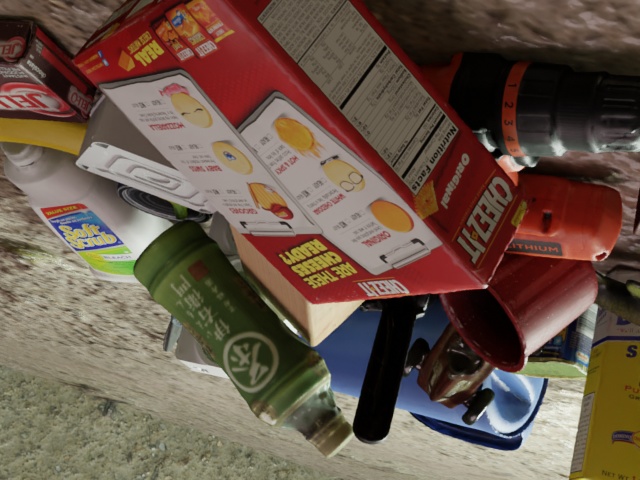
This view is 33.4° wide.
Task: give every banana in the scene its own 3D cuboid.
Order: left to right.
[{"bbox_3d":[-0.188,-0.073,0.830,0.197,0.037,0.070,24,125,-7],"label":"banana"}]

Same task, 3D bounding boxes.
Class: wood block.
[{"bbox_3d":[-0.005,0.001,0.807,0.091,0.090,0.206,45,169,13],"label":"wood block"}]

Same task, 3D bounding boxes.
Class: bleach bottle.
[{"bbox_3d":[-0.218,-0.034,0.975,0.103,0.068,0.250,4,159,19],"label":"bleach bottle"}]

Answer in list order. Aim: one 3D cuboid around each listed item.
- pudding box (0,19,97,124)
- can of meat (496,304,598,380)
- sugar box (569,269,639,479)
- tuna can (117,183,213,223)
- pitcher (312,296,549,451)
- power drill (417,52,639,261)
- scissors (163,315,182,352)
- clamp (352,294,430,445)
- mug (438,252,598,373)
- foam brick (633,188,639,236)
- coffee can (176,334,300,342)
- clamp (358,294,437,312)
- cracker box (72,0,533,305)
[{"bbox_3d":[-0.226,-0.118,0.746,0.114,0.039,0.090,8,162,22],"label":"pudding box"},{"bbox_3d":[0.197,0.075,0.937,0.057,0.084,0.102,28,159,-38],"label":"can of meat"},{"bbox_3d":[0.264,0.118,0.860,0.093,0.176,0.048,14,166,-1],"label":"sugar box"},{"bbox_3d":[-0.129,-0.044,0.912,0.086,0.033,0.086,13,163,4],"label":"tuna can"},{"bbox_3d":[0.104,0.125,1.091,0.243,0.149,0.144,4,172,40],"label":"pitcher"},{"bbox_3d":[0.129,-0.048,0.648,0.185,0.057,0.187,9,160,30],"label":"power drill"},{"bbox_3d":[-0.125,0.078,1.098,0.096,0.016,0.202,6,151,2],"label":"scissors"},{"bbox_3d":[0.063,0.030,0.765,0.036,0.165,0.210,15,-160,5],"label":"clamp"},{"bbox_3d":[0.138,0.032,0.778,0.117,0.081,0.093,27,145,55],"label":"mug"},{"bbox_3d":[0.219,-0.033,0.623,0.051,0.053,0.078,12,164,9],"label":"foam brick"},{"bbox_3d":[-0.083,0.099,1.219,0.103,0.103,0.140,-3,156,45],"label":"coffee can"},{"bbox_3d":[0.057,0.047,0.978,0.120,0.039,0.171,2,-175,16],"label":"clamp"},{"bbox_3d":[-0.012,-0.061,0.586,0.213,0.072,0.164,45,152,-21],"label":"cracker box"}]
